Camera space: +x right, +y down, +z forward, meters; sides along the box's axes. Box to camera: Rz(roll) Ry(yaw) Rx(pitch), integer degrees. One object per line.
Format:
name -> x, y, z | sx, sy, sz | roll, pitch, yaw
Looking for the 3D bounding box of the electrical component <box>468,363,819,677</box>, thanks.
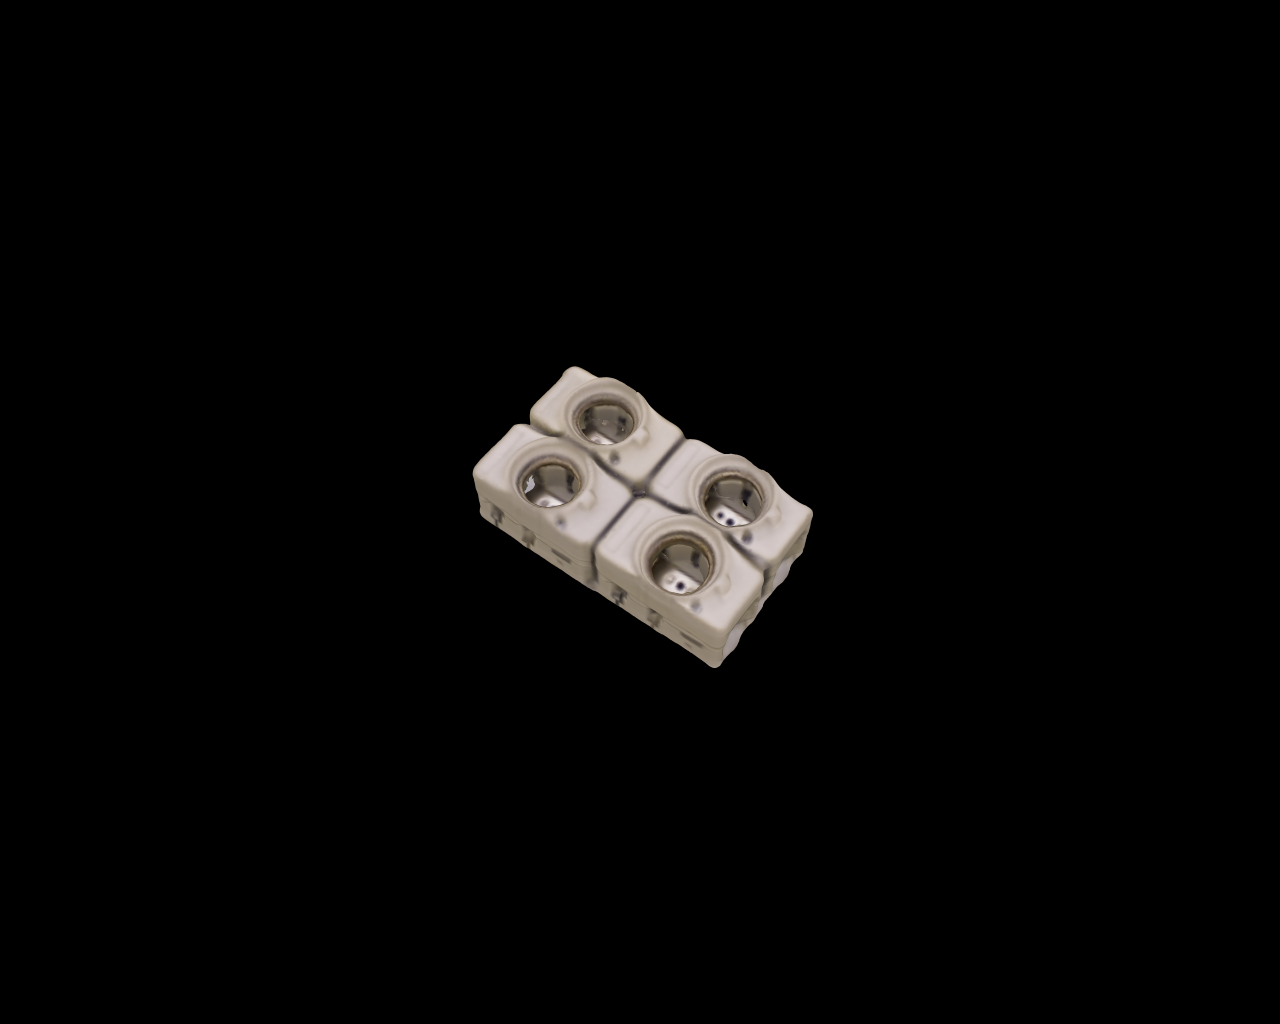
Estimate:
electrical component -> 0.001, -0.003, 0.650 | 0.186, 0.105, 0.060 | 32, -26, 18
